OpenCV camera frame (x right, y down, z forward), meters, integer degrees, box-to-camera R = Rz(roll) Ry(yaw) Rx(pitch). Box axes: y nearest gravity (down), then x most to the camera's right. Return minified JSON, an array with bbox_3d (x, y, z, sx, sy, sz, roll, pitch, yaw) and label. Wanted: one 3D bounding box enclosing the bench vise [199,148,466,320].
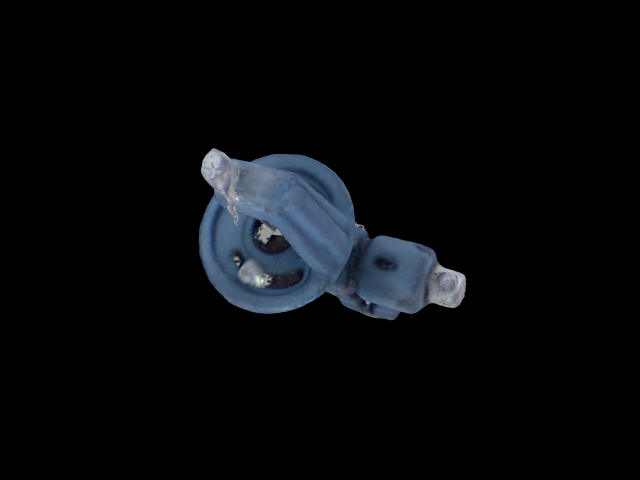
[{"bbox_3d":[0.004,-0.010,0.402,0.207,0.220,0.121,0,78,0],"label":"bench vise"}]
